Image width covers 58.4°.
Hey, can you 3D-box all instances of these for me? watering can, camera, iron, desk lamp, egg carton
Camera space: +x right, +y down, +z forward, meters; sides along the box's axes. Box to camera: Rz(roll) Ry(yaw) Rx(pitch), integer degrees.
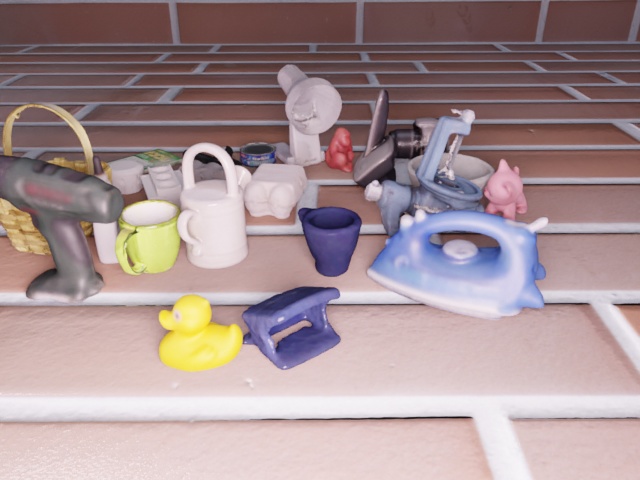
[{"bbox_3d":[-0.169,-0.065,0.914,0.101,0.194,0.173,1,28,3],"label":"watering can"},{"bbox_3d":[0.228,-0.240,1.341,0.137,0.101,0.143,0,28,1],"label":"camera"},{"bbox_3d":[0.192,0.015,0.817,0.257,0.141,0.119,9,29,17],"label":"iron"},{"bbox_3d":[-0.043,-0.276,1.289,0.118,0.214,0.202,-13,31,-23],"label":"desk lamp"},{"bbox_3d":[-0.084,-0.098,1.109,0.107,0.069,0.150,4,28,9],"label":"egg carton"}]

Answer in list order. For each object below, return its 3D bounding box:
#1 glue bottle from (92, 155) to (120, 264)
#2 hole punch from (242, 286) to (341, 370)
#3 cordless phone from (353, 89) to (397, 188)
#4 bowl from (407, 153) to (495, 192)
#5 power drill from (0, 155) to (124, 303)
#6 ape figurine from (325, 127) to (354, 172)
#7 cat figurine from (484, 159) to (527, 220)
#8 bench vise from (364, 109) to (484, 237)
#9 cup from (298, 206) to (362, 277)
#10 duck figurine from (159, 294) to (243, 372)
[{"bbox_3d":[-0.341,-0.052,0.914,0.037,0.173,0.078,-3,28,-4],"label":"glue bottle"},{"bbox_3d":[-0.039,0.094,0.724,0.109,0.091,0.100,-21,34,-33],"label":"hole punch"},{"bbox_3d":[0.118,-0.212,1.199,0.094,0.185,0.147,1,28,2],"label":"cordless phone"},{"bbox_3d":[0.252,-0.111,1.125,0.167,0.075,0.167,0,28,0],"label":"bowl"},{"bbox_3d":[-0.387,-0.018,0.813,0.229,0.208,0.075,3,28,6],"label":"power drill"},{"bbox_3d":[0.048,-0.207,1.289,0.075,0.092,0.078,20,34,33],"label":"ape figurine"},{"bbox_3d":[0.340,-0.093,1.045,0.067,0.118,0.128,17,32,29],"label":"cat figurine"},{"bbox_3d":[0.187,-0.105,0.959,0.208,0.220,0.121,-13,31,-22],"label":"bench vise"},{"bbox_3d":[0.008,0.003,0.891,0.117,0.095,0.092,25,37,38],"label":"cup"},{"bbox_3d":[-0.149,0.107,0.706,0.104,0.086,0.077,-1,28,-2],"label":"duck figurine"}]
